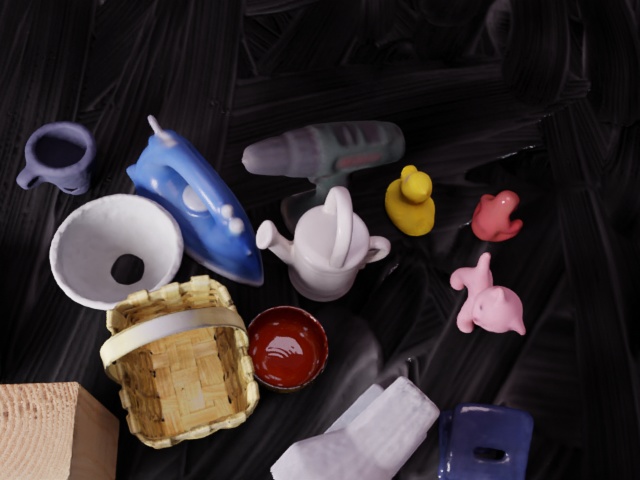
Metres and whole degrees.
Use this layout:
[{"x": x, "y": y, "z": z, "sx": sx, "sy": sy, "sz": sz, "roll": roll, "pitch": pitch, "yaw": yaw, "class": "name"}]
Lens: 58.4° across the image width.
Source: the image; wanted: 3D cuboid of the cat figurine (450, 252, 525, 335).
[{"x": 0.238, "y": 0.080, "z": 0.800, "sx": 0.067, "sy": 0.118, "sz": 0.128, "roll": -1, "pitch": 64, "yaw": -9, "class": "cat figurine"}]

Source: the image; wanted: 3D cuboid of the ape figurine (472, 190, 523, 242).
[{"x": 0.277, "y": -0.043, "z": 0.883, "sx": 0.076, "sy": 0.092, "sz": 0.077, "roll": -21, "pitch": 68, "yaw": -18, "class": "ape figurine"}]

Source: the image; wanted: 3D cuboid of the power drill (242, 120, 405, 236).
[{"x": 0.001, "y": -0.086, "z": 0.796, "sx": 0.230, "sy": 0.208, "sz": 0.075, "roll": -19, "pitch": 68, "yaw": -17, "class": "power drill"}]

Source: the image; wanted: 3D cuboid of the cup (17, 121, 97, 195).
[{"x": -0.364, "y": -0.097, "z": 0.808, "sx": 0.091, "sy": 0.095, "sz": 0.118, "roll": 36, "pitch": 64, "yaw": 10, "class": "cup"}]

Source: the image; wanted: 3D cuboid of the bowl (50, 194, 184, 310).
[{"x": -0.266, "y": 0.026, "z": 0.772, "sx": 0.167, "sy": 0.075, "sz": 0.167, "roll": 4, "pitch": 63, "yaw": -7, "class": "bowl"}]

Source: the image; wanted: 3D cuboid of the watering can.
[{"x": 0.007, "y": 0.005, "z": 0.759, "sx": 0.173, "sy": 0.194, "sz": 0.101, "roll": -18, "pitch": 67, "yaw": -17, "class": "watering can"}]

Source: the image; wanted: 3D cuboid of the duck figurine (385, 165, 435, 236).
[{"x": 0.146, "y": -0.065, "z": 0.877, "sx": 0.077, "sy": 0.086, "sz": 0.104, "roll": -11, "pitch": 66, "yaw": -14, "class": "duck figurine"}]

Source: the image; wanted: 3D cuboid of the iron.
[{"x": -0.159, "y": -0.055, "z": 0.793, "sx": 0.119, "sy": 0.141, "sz": 0.258, "roll": -38, "pitch": 74, "yaw": -23, "class": "iron"}]

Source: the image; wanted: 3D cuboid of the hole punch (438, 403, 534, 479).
[{"x": 0.209, "y": 0.262, "z": 0.719, "sx": 0.108, "sy": 0.091, "sz": 0.101, "roll": 9, "pitch": 62, "yaw": -4, "class": "hole punch"}]

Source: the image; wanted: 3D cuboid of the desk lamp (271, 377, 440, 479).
[{"x": 0.046, "y": 0.237, "z": 0.637, "sx": 0.118, "sy": 0.213, "sz": 0.203, "roll": 43, "pitch": 65, "yaw": 13, "class": "desk lamp"}]
